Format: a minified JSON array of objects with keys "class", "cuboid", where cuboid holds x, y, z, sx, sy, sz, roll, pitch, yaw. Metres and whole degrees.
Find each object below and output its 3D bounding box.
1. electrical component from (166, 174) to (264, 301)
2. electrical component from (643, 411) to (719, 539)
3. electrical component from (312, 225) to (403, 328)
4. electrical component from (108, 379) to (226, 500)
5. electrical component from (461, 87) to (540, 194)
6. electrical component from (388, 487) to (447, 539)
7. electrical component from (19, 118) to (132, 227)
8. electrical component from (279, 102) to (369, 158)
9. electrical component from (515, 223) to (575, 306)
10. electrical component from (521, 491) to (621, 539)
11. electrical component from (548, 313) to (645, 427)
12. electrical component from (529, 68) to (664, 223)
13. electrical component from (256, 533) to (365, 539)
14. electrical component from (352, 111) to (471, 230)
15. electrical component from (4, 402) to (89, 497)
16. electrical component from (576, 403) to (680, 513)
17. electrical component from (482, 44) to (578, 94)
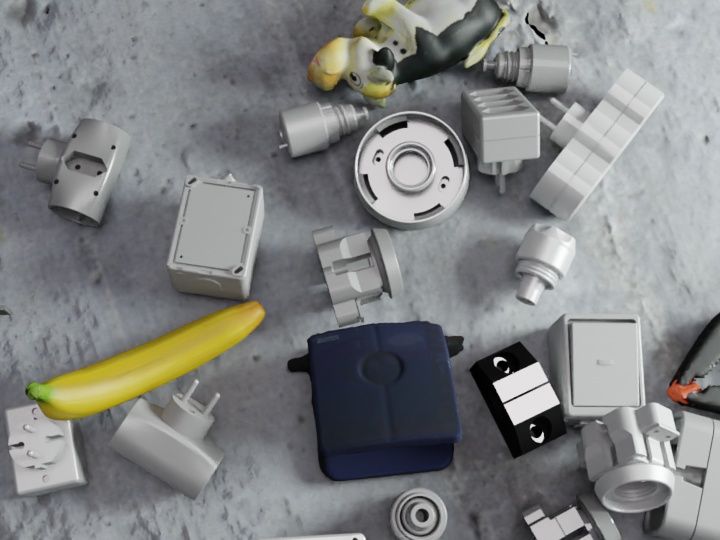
[{"class":"electrical component","cuboid":[-0.112,-0.029,0.854,0.062,0.061,0.096,8,68,0]},{"class":"electrical component","cuboid":[0.259,0.162,0.818,0.059,0.053,0.095,15,76,2]},{"class":"electrical component","cuboid":[0.000,0.000,0.849,0.057,0.058,0.078,-16,77,-3]},{"class":"electrical component","cuboid":[-0.135,0.120,0.808,0.077,0.043,0.079,33,96,-3]},{"class":"electrical component","cuboid":[0.113,-0.101,0.875,0.047,0.083,0.075,-6,114,-4]},{"class":"electrical component","cuboid":[0.044,0.183,0.800,0.043,0.062,0.043,0,75,-1]},{"class":"electrical component","cuboid":[-0.235,-0.083,0.869,0.079,0.043,0.077,16,76,3]},{"class":"electrical component","cuboid":[-0.032,-0.119,0.886,0.078,0.040,0.040,-15,77,-6]},{"class":"electrical component","cuboid":[0.144,-0.002,0.861,0.043,0.043,0.062,24,78,4]},{"class":"electrical component","cuboid":[0.162,0.198,0.810,0.055,0.048,0.066,-29,78,-1]},{"class":"electrical component","cuboid":[0.184,0.083,0.831,0.062,0.061,0.096,1,76,-2]},{"class":"electrical component","cuboid":[0.181,-0.113,0.886,0.074,0.052,0.138,37,78,7]},{"class":"electrical component","cuboid":[-0.030,0.227,0.787,0.096,0.061,0.061,-2,73,-4]},{"class":"electrical component","cuboid":[0.042,-0.082,0.880,0.099,0.064,0.099,0,88,3]},{"class":"electrical component","cuboid":[-0.237,0.129,0.797,0.047,0.076,0.065,-12,76,-5]},{"class":"electrical component","cuboid":[0.199,0.141,0.792,0.058,0.078,0.057,26,43,-29]},{"class":"electrical component","cuboid":[0.143,-0.170,0.905,0.078,0.040,0.040,3,76,-1]}]
